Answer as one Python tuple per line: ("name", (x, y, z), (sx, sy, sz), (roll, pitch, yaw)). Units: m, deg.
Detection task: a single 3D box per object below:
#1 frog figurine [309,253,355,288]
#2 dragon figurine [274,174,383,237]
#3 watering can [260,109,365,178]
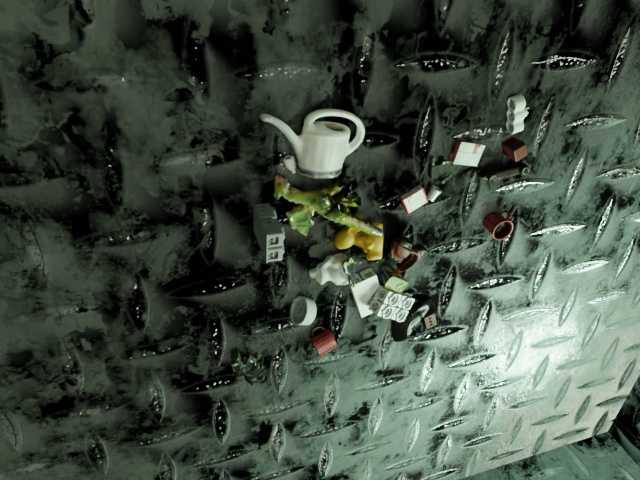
("frog figurine", (0.045, 0.113, 1.902), (0.159, 0.125, 0.135), (-4, 143, 25))
("dragon figurine", (0.005, -0.087, 1.722), (0.240, 0.125, 0.405), (-24, 127, 34))
("watering can", (-0.026, -0.295, 1.571), (0.348, 0.106, 0.219), (-4, 125, -24))
